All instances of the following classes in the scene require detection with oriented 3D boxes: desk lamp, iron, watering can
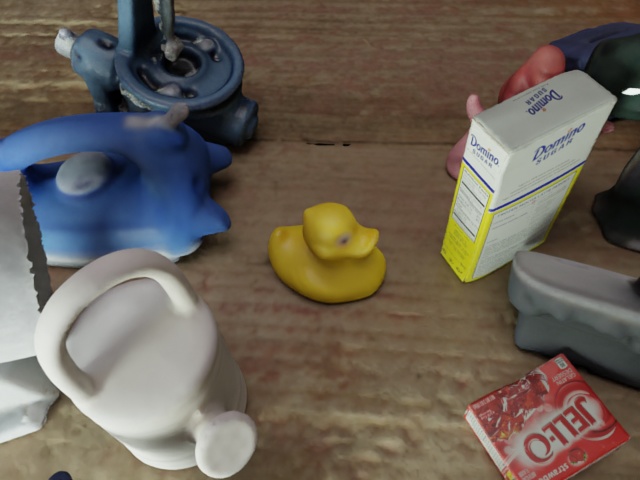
[{"bbox_3d":[-0.255,0.062,0.383,0.203,0.214,0.117,-20,56,-9],"label":"desk lamp"},{"bbox_3d":[-0.213,-0.055,0.504,0.258,0.141,0.118,-6,55,0],"label":"iron"},{"bbox_3d":[-0.106,0.079,0.372,0.172,0.194,0.101,17,59,16],"label":"watering can"}]

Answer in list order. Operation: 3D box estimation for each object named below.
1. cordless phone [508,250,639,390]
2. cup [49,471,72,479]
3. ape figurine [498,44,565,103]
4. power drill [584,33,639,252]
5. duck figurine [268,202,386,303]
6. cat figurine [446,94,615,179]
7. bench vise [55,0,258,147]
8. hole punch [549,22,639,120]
[{"bbox_3d":[0.215,0.018,0.396,0.147,0.185,0.094,14,58,13],"label":"cordless phone"},{"bbox_3d":[-0.126,0.201,0.350,0.092,0.095,0.117,-34,60,-18],"label":"cup"},{"bbox_3d":[0.215,-0.149,0.567,0.078,0.092,0.076,-11,55,-3],"label":"ape figurine"},{"bbox_3d":[0.306,-0.070,0.435,0.229,0.209,0.076,17,59,16],"label":"power drill"},{"bbox_3d":[0.004,0.002,0.483,0.104,0.086,0.077,13,57,13],"label":"duck figurine"},{"bbox_3d":[0.185,-0.093,0.515,0.127,0.118,0.067,28,62,21],"label":"cat figurine"},{"bbox_3d":[-0.172,-0.181,0.540,0.207,0.220,0.121,0,56,4],"label":"bench vise"},{"bbox_3d":[0.292,-0.187,0.588,0.109,0.091,0.101,-21,57,-10],"label":"hole punch"}]
